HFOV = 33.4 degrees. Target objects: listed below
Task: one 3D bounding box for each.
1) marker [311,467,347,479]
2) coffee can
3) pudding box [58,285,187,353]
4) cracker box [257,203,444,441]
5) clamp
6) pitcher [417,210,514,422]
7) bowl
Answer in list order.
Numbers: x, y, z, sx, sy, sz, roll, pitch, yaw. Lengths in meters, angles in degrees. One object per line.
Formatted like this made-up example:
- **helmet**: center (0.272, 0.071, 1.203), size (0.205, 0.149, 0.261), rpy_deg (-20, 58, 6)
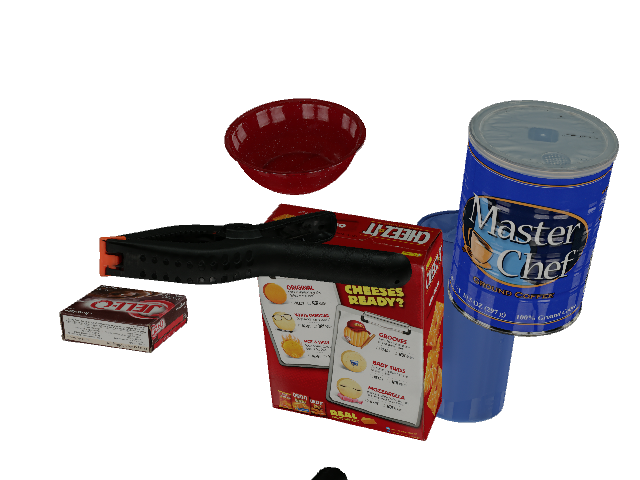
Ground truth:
- **marker**: center (-0.021, 0.133, 0.471), size (0.020, 0.020, 0.120), rpy_deg (0, 17, 32)
- **coffee can**: center (0.150, -0.016, 0.773), size (0.103, 0.140, 0.103), rpy_deg (2, 34, -2)
- **pudding box**: center (-0.216, 0.085, 1.177), size (0.114, 0.039, 0.090), rpy_deg (4, 18, 19)
- **cracker box**: center (0.032, 0.079, 1.018), size (0.164, 0.214, 0.072), rpy_deg (10, 37, 19)
- **clamp**: center (-0.049, 0.009, 0.761), size (0.209, 0.036, 0.165), rpy_deg (-4, 13, -25)
- **pitcher**: center (0.167, 0.093, 1.285), size (0.149, 0.243, 0.145), rpy_deg (6, 19, 12)
- **bowl**: center (-0.028, -0.100, 1.224), size (0.162, 0.055, 0.162), rpy_deg (-2, 37, 2)
